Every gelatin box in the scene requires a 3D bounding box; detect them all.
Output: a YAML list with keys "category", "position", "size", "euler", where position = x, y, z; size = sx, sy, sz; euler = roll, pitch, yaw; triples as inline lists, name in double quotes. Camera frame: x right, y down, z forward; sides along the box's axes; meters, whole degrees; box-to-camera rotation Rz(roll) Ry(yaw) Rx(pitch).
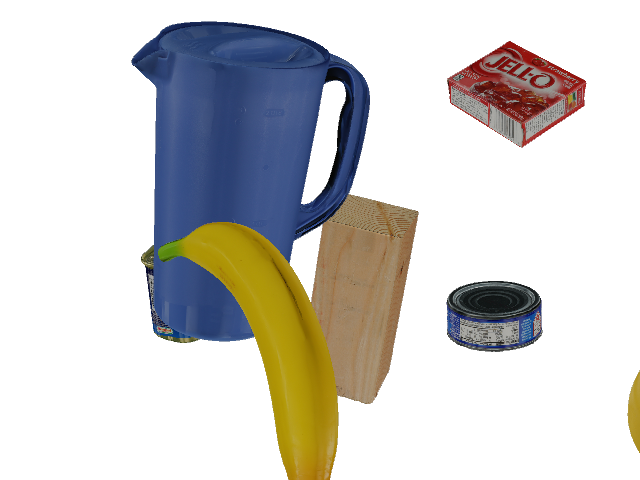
- category: "gelatin box"
  position: [0.160, -0.123, 0.879]
  size: [0.073, 0.030, 0.089]
  euler: [-32, 48, -20]

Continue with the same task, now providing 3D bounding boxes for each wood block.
- category: "wood block"
  position: [0.042, 0.065, 1.198]
  size: [0.090, 0.206, 0.090]
  euler: [14, 24, 13]

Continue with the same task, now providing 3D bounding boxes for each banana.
- category: "banana"
  position: [-0.031, 0.052, 0.616]
  size: [0.037, 0.070, 0.198]
  euler: [4, 41, -42]

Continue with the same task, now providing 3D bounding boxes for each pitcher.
- category: "pitcher"
  position: [-0.062, -0.046, 0.859]
  size: [0.149, 0.243, 0.144]
  euler: [19, 26, 23]

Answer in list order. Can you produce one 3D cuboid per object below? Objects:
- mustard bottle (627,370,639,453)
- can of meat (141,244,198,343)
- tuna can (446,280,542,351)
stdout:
- category: "mustard bottle"
  position: [0.213, 0.102, 0.553]
  size: [0.096, 0.058, 0.191]
  euler: [-2, 37, 3]
- category: "can of meat"
  position: [-0.127, 0.040, 1.039]
  size: [0.057, 0.084, 0.102]
  euler: [8, 27, 19]
- category: "tuna can"
  position: [0.156, 0.067, 0.963]
  size: [0.086, 0.034, 0.086]
  euler: [-4, 20, 1]
